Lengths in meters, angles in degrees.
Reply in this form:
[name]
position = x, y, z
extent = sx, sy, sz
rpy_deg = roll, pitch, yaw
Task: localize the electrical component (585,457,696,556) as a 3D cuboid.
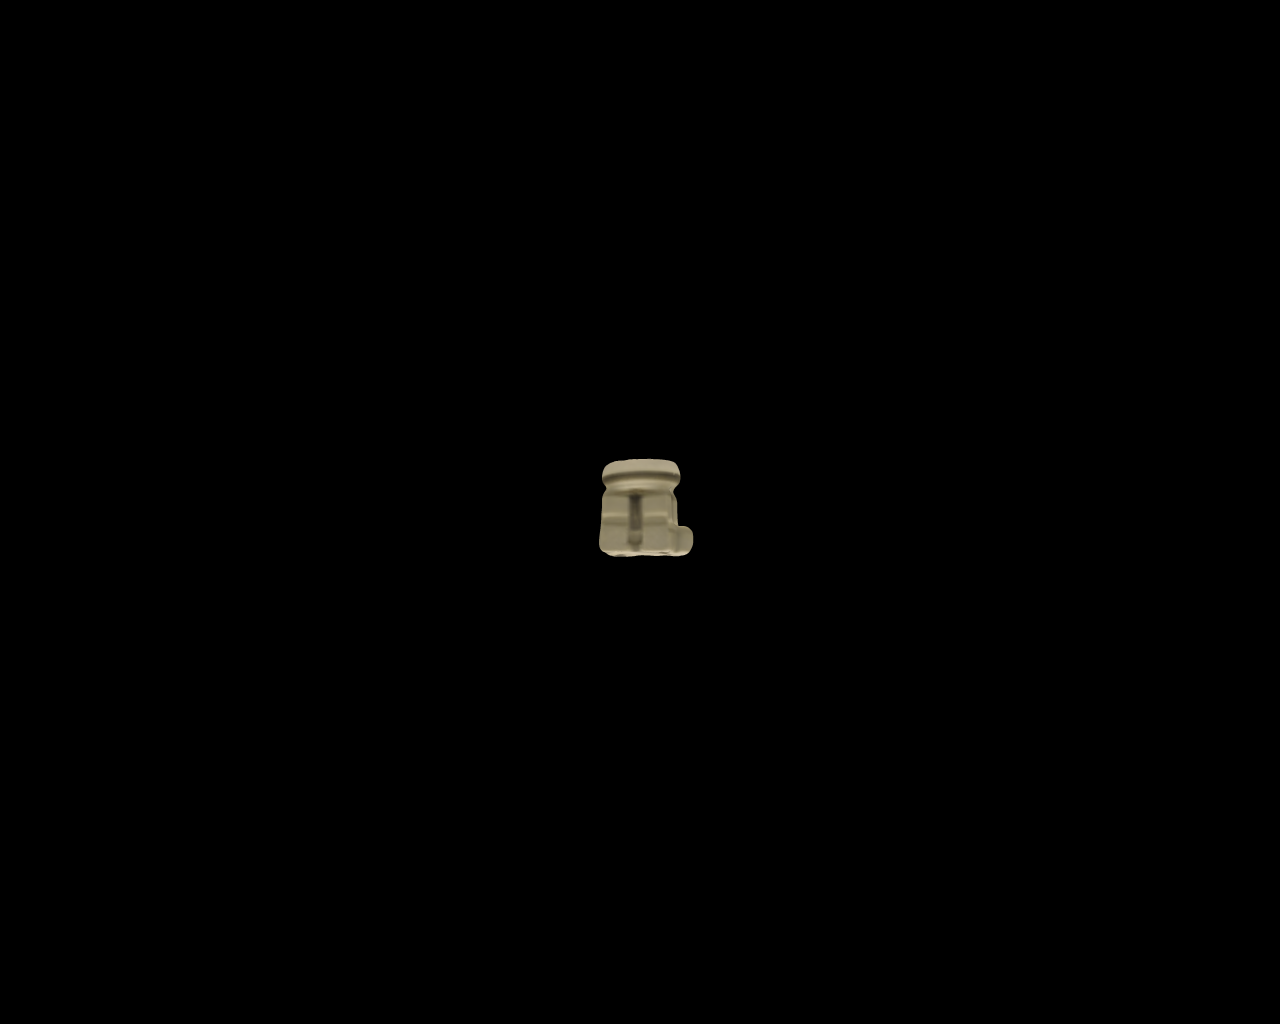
[electrical component]
position = 0.001, -0.003, 0.650
extent = 0.066, 0.055, 0.048
rpy_deg = -1, -7, 9
